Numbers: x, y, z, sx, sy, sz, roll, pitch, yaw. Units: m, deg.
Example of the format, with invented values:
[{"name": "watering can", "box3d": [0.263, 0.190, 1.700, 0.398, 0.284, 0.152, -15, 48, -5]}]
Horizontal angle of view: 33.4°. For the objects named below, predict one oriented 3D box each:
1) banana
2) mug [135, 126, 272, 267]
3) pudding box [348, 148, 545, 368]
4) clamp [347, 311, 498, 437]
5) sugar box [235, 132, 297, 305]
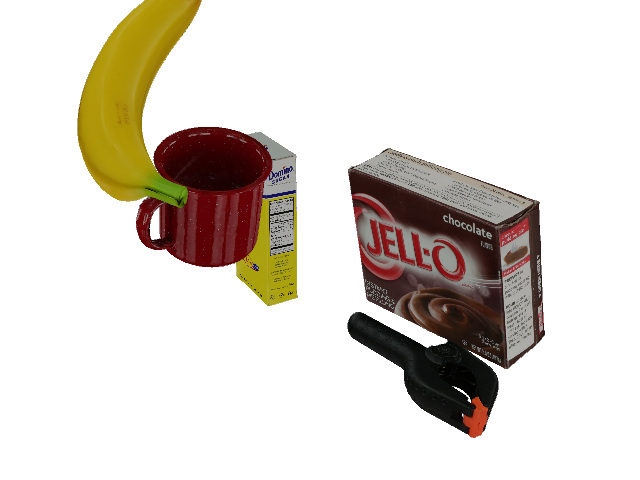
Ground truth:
[{"name": "banana", "box3d": [-0.110, -0.090, 0.650, 0.069, 0.198, 0.037, 2, -39, -5]}, {"name": "mug", "box3d": [-0.097, -0.028, 0.852, 0.093, 0.081, 0.117, 35, 46, 30]}, {"name": "pudding box", "box3d": [0.069, 0.007, 0.588, 0.039, 0.090, 0.114, -33, 38, -32]}, {"name": "clamp", "box3d": [0.111, 0.105, 0.927, 0.120, 0.039, 0.172, -14, 36, -22]}, {"name": "sugar box", "box3d": [-0.064, -0.025, 1.208, 0.048, 0.176, 0.093, -15, 28, -25]}]
